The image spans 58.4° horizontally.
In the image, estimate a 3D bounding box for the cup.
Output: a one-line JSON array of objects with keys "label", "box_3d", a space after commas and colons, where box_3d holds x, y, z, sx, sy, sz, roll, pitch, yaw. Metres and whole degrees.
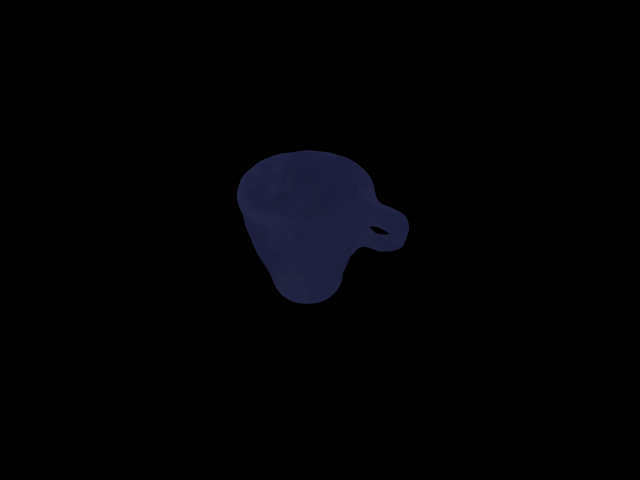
[{"label": "cup", "box_3d": [0.004, 0.001, 0.400, 0.117, 0.095, 0.092, 18, 44, 19]}]
